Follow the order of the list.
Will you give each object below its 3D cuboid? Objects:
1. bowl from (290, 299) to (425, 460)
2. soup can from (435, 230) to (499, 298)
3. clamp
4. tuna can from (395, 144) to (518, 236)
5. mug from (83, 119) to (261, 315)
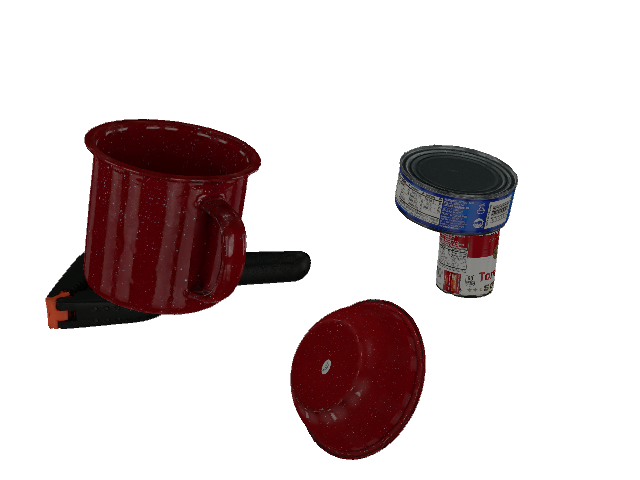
[{"bbox_3d":[0.022,0.127,1.033,0.162,0.162,0.055,0,-19,46],"label":"bowl"},{"bbox_3d":[0.167,0.006,1.209,0.068,0.102,0.068,2,21,-1],"label":"soup can"},{"bbox_3d":[-0.136,0.016,0.879,0.209,0.036,0.165,-20,38,-32],"label":"clamp"},{"bbox_3d":[0.098,-0.037,0.774,0.086,0.034,0.086,6,28,-3],"label":"tuna can"},{"bbox_3d":[-0.076,-0.008,0.568,0.093,0.081,0.117,-9,29,-40],"label":"mug"}]
